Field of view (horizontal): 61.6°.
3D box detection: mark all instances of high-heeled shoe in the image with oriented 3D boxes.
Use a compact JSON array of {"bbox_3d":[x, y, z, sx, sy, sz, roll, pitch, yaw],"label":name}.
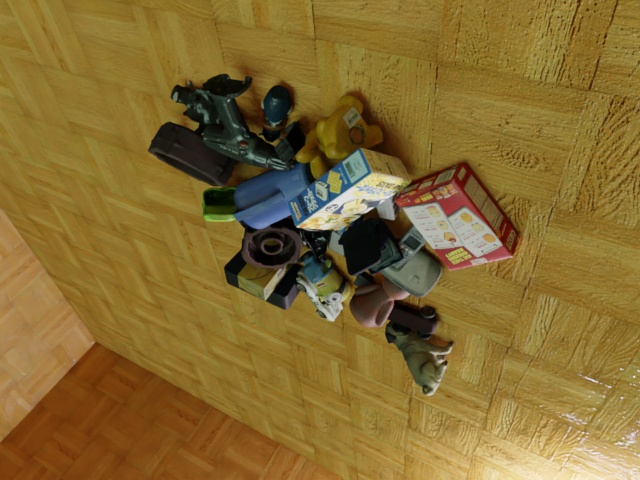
[{"bbox_3d":[-0.003,-0.004,1.358,0.249,0.086,0.145,-137,29,-76],"label":"high-heeled shoe"}]

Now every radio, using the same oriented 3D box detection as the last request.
[{"bbox_3d":[-0.168,0.108,1.654,0.230,0.131,0.073,23,144,19],"label":"radio"}]

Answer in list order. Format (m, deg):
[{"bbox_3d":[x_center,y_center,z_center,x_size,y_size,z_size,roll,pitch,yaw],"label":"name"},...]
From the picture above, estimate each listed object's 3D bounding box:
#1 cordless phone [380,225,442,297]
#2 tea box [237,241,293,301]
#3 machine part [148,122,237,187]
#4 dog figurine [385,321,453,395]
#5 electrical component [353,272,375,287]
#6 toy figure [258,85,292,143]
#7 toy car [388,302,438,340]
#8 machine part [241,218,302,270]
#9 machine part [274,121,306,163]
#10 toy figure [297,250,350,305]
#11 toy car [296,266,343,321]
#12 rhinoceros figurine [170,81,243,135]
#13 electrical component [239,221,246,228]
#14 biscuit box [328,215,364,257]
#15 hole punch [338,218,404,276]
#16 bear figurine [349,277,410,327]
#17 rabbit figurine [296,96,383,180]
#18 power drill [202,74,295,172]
[{"bbox_3d":[0.234,0.039,1.266,0.147,0.089,0.184,36,141,2],"label":"cordless phone"},{"bbox_3d":[-0.155,0.083,1.580,0.098,0.169,0.068,24,145,16],"label":"tea box"},{"bbox_3d":[-0.326,-0.218,1.376,0.201,0.087,0.201,30,172,-24],"label":"machine part"},{"bbox_3d":[0.256,0.326,1.511,0.191,0.172,0.121,22,133,9],"label":"dog figurine"},{"bbox_3d":[0.121,0.115,1.505,0.094,0.021,0.063,33,146,5],"label":"electrical component"},{"bbox_3d":[-0.100,-0.279,1.208,0.064,0.058,0.154,38,151,8],"label":"toy figure"},{"bbox_3d":[0.229,0.204,1.486,0.202,0.053,0.089,17,126,28],"label":"toy car"},{"bbox_3d":[-0.133,0.006,1.487,0.179,0.056,0.179,-2,134,-2],"label":"machine part"},{"bbox_3d":[-0.058,-0.211,1.172,0.039,0.139,0.084,-12,109,23],"label":"machine part"},{"bbox_3d":[0.016,0.104,1.536,0.180,0.089,0.082,53,157,-8],"label":"toy figure"},{"bbox_3d":[-0.002,0.159,1.620,0.056,0.073,0.201,-3,130,47],"label":"toy car"},{"bbox_3d":[-0.279,-0.314,1.309,0.190,0.073,0.112,29,146,11],"label":"rhinoceros figurine"},{"bbox_3d":[-0.190,-0.065,1.521,0.048,0.075,0.119,-3,133,43],"label":"electrical component"},{"bbox_3d":[0.069,-0.045,1.327,0.059,0.063,0.202,29,144,13],"label":"biscuit box"},{"bbox_3d":[0.121,0.018,1.251,0.092,0.116,0.142,6,153,-38],"label":"hole punch"},{"bbox_3d":[0.172,0.141,1.417,0.120,0.196,0.132,51,-167,12],"label":"bear figurine"},{"bbox_3d":[0.025,-0.202,1.129,0.121,0.162,0.173,41,165,-28],"label":"rabbit figurine"},{"bbox_3d":[-0.167,-0.256,1.186,0.232,0.086,0.207,17,147,24],"label":"power drill"}]
